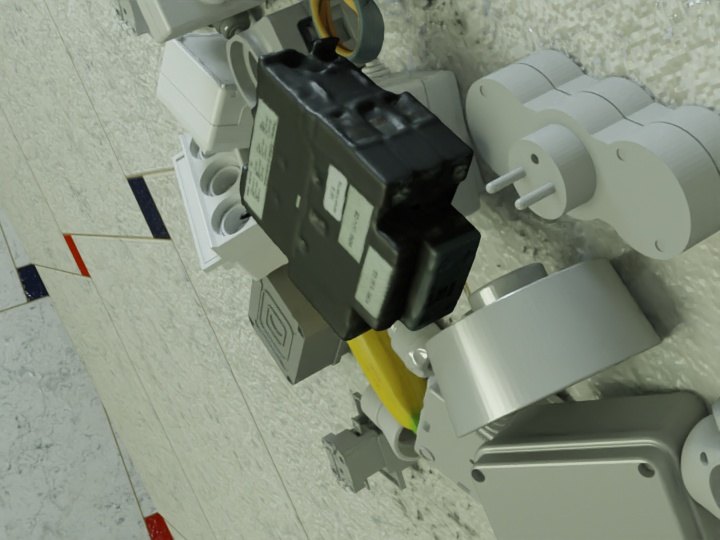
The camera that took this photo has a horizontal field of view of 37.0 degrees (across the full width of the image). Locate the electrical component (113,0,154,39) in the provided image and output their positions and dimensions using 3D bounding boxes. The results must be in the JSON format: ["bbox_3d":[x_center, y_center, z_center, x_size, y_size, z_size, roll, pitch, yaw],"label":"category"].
[{"bbox_3d":[-0.158,-0.213,0.827,0.042,0.064,0.081,43,151,38],"label":"electrical component"}]

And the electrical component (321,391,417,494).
[{"bbox_3d":[0.006,0.147,0.885,0.042,0.064,0.081,26,139,55],"label":"electrical component"}]

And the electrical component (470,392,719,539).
[{"bbox_3d":[0.121,0.111,0.537,0.113,0.057,0.078,-12,107,42],"label":"electrical component"}]

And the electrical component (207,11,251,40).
[{"bbox_3d":[-0.100,-0.190,0.757,0.078,0.040,0.040,56,158,14],"label":"electrical component"}]

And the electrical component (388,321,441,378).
[{"bbox_3d":[0.035,0.043,0.737,0.061,0.035,0.035,48,155,38],"label":"electrical component"}]

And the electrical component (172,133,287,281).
[{"bbox_3d":[-0.091,-0.056,0.821,0.063,0.079,0.121,46,-163,-50],"label":"electrical component"}]

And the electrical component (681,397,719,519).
[{"bbox_3d":[0.172,0.072,0.450,0.077,0.044,0.079,6,121,65],"label":"electrical component"}]

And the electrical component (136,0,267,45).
[{"bbox_3d":[-0.095,-0.188,0.689,0.047,0.083,0.076,66,158,-9],"label":"electrical component"}]

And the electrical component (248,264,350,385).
[{"bbox_3d":[-0.045,0.033,0.873,0.078,0.057,0.113,55,157,19],"label":"electrical component"}]

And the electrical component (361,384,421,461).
[{"bbox_3d":[0.029,0.111,0.823,0.065,0.044,0.044,39,149,53],"label":"electrical component"}]

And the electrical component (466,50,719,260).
[{"bbox_3d":[0.089,-0.045,0.458,0.138,0.074,0.052,37,147,47],"label":"electrical component"}]

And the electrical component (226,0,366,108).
[{"bbox_3d":[-0.022,-0.086,0.673,0.150,0.062,0.089,65,158,-7],"label":"electrical component"}]

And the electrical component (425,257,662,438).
[{"bbox_3d":[0.083,0.032,0.523,0.060,0.108,0.108,65,159,11],"label":"electrical component"}]

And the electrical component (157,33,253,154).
[{"bbox_3d":[-0.104,-0.131,0.783,0.096,0.062,0.061,46,131,34],"label":"electrical component"}]

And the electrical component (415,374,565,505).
[{"bbox_3d":[0.082,0.102,0.653,0.100,0.048,0.099,37,150,20],"label":"electrical component"}]

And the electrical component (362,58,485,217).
[{"bbox_3d":[0.024,-0.073,0.597,0.062,0.061,0.096,17,124,59],"label":"electrical component"}]
